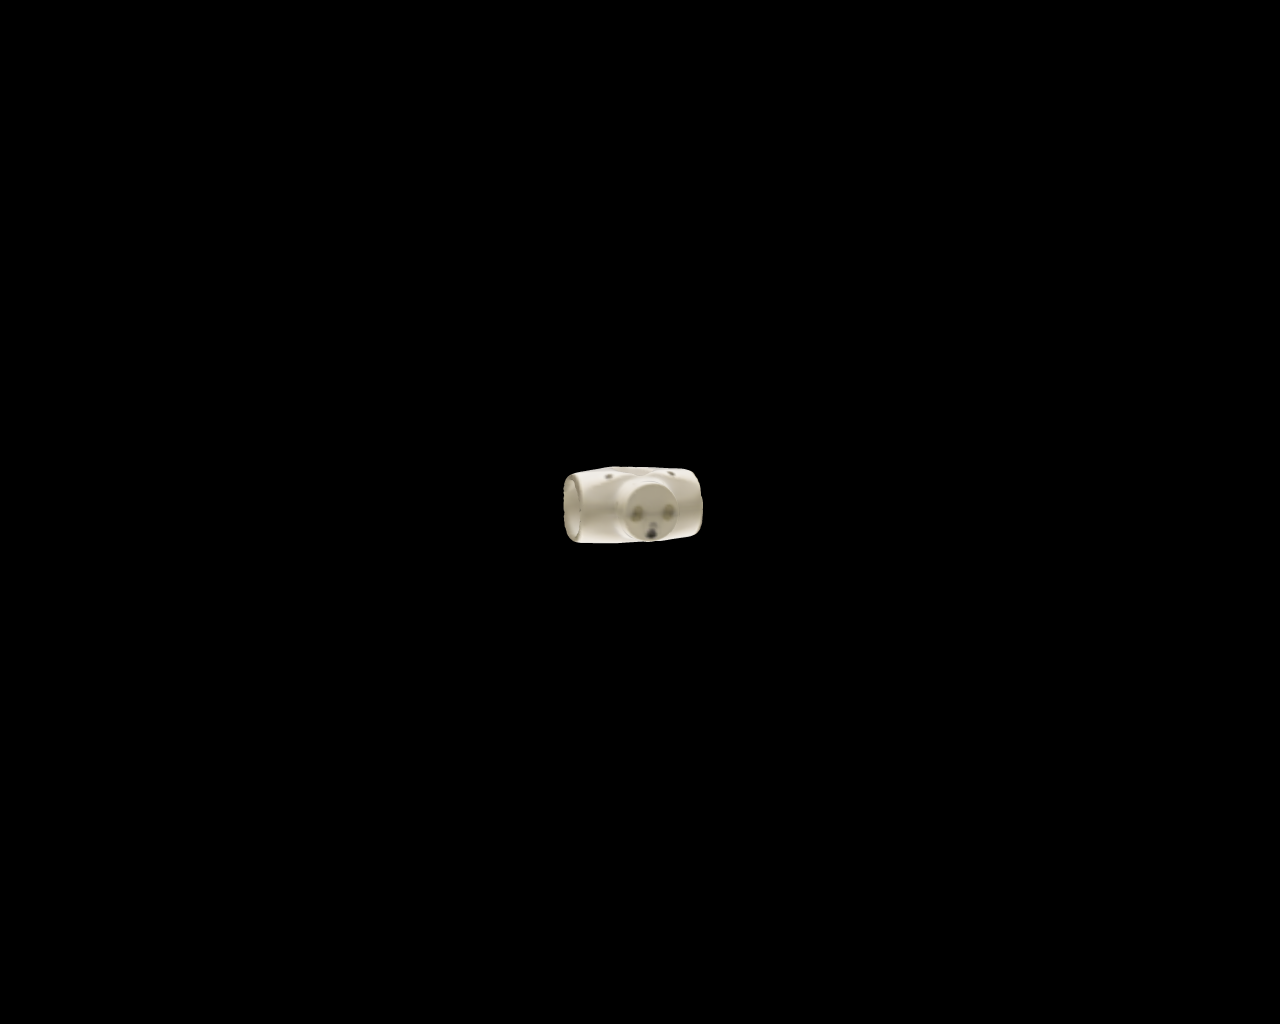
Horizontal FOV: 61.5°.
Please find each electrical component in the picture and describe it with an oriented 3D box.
[{"bbox_3d":[0.001,-0.003,0.650,0.077,0.043,0.079,-2,8,-18],"label":"electrical component"}]
